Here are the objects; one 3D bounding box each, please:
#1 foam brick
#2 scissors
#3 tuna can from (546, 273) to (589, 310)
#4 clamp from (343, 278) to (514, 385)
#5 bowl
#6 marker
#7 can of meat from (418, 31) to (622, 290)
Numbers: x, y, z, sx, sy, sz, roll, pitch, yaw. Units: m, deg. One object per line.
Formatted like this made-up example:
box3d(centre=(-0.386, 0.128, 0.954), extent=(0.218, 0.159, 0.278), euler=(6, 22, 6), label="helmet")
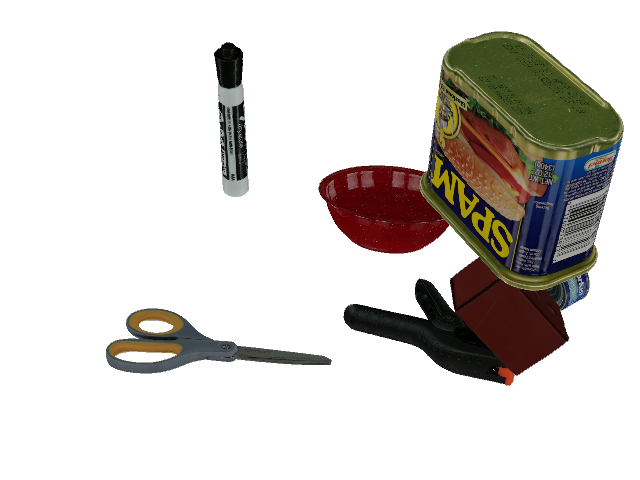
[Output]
box3d(centre=(0.143, 0.052, 0.811), extent=(0.051, 0.078, 0.053), euler=(-38, 20, 19), label="foam brick")
box3d(centre=(-0.097, 0.092, 0.992), extent=(0.201, 0.016, 0.096), euler=(-3, 32, -11), label="scissors")
box3d(centre=(0.264, 0.037, 1.216), extent=(0.033, 0.086, 0.086), euler=(-27, 10, -20), label="tuna can")
box3d(centre=(0.121, 0.084, 1.024), extent=(0.172, 0.039, 0.120), euler=(25, 36, 29), label="clamp")
box3d(centre=(0.076, -0.029, 1.175), extent=(0.162, 0.055, 0.162), euler=(4, 25, -2), label="bowl")
box3d(centre=(-0.061, -0.082, 0.732), extent=(0.020, 0.121, 0.020), euler=(0, 42, 0), label="marker")
box3d(centre=(0.096, -0.041, 0.521), extent=(0.057, 0.084, 0.102), euler=(-19, 47, -21), label="can of meat")
